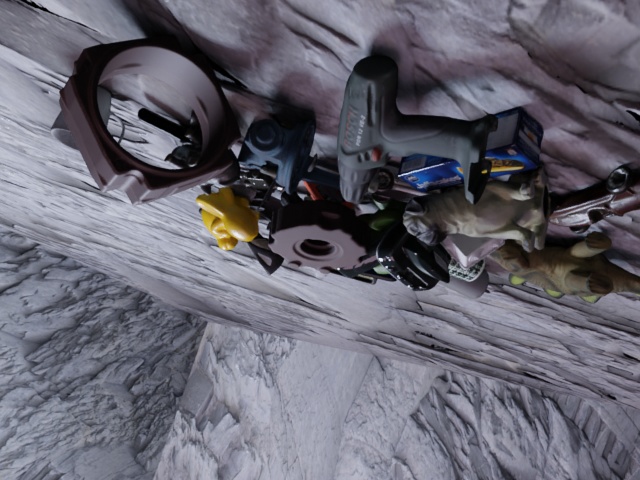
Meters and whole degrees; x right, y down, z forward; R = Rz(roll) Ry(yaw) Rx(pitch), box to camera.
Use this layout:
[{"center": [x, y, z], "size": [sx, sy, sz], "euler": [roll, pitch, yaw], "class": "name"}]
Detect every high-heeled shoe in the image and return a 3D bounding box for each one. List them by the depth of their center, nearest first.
[{"center": [-0.198, 0.000, 1.315], "size": [0.249, 0.145, 0.086], "euler": [10, 160, 13], "class": "high-heeled shoe"}]

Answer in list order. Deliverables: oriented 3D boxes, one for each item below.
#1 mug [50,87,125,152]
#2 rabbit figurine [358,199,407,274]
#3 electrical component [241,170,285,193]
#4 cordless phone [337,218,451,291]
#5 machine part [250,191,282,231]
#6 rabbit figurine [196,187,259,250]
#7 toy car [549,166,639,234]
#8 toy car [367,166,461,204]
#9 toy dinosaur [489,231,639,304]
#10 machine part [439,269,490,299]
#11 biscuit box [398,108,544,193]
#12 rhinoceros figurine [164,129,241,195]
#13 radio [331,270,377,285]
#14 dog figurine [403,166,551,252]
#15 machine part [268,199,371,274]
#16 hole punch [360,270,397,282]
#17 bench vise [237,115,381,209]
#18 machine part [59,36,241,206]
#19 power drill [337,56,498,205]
[{"center": [-0.392, -0.210, 0.929], "size": [0.109, 0.107, 0.081], "euler": [18, 163, -15], "class": "mug"}, {"center": [0.146, -0.033, 1.032], "size": [0.170, 0.121, 0.159], "euler": [-20, 136, 32], "class": "rabbit figurine"}, {"center": [-0.119, -0.120, 1.093], "size": [0.094, 0.021, 0.063], "euler": [10, 160, 21], "class": "electrical component"}, {"center": [0.134, 0.049, 0.993], "size": [0.184, 0.089, 0.146], "euler": [-27, 130, 32], "class": "cordless phone"}, {"center": [-0.099, -0.061, 1.158], "size": [0.039, 0.084, 0.138], "euler": [36, 177, 30], "class": "machine part"}, {"center": [-0.190, -0.057, 1.183], "size": [0.173, 0.122, 0.162], "euler": [32, 154, 56], "class": "rabbit figurine"}, {"center": [0.413, -0.050, 0.799], "size": [0.089, 0.053, 0.202], "euler": [19, 161, -19], "class": "toy car"}, {"center": [0.164, -0.084, 0.907], "size": [0.202, 0.056, 0.073], "euler": [14, 168, 11], "class": "toy car"}, {"center": [0.469, 0.055, 0.987], "size": [0.472, 0.105, 0.198], "euler": [21, 171, 16], "class": "toy dinosaur"}, {"center": [0.293, 0.070, 1.205], "size": [0.243, 0.079, 0.079], "euler": [25, 160, -25], "class": "machine part"}, {"center": [0.204, -0.120, 0.757], "size": [0.062, 0.059, 0.203], "euler": [28, 158, -32], "class": "biscuit box"}, {"center": [-0.200, -0.130, 0.924], "size": [0.112, 0.073, 0.190], "euler": [39, 162, -35], "class": "rhinoceros figurine"}, {"center": [0.040, 0.035, 1.325], "size": [0.230, 0.073, 0.131], "euler": [14, 162, 6], "class": "radio"}, {"center": [0.241, -0.049, 0.822], "size": [0.191, 0.121, 0.172], "euler": [3, -176, 35], "class": "dog figurine"}, {"center": [-0.002, -0.003, 0.929], "size": [0.179, 0.056, 0.179], "euler": [5, 151, 3], "class": "machine part"}, {"center": [0.132, 0.019, 1.191], "size": [0.142, 0.116, 0.092], "euler": [9, 119, 8], "class": "hole punch"}, {"center": [-0.022, -0.119, 0.869], "size": [0.241, 0.129, 0.223], "euler": [19, 165, 5], "class": "bench vise"}, {"center": [-0.222, -0.163, 0.724], "size": [0.087, 0.201, 0.201], "euler": [-23, 93, 53], "class": "machine part"}, {"center": [0.117, -0.116, 0.699], "size": [0.208, 0.086, 0.231], "euler": [25, 142, 26], "class": "power drill"}]
